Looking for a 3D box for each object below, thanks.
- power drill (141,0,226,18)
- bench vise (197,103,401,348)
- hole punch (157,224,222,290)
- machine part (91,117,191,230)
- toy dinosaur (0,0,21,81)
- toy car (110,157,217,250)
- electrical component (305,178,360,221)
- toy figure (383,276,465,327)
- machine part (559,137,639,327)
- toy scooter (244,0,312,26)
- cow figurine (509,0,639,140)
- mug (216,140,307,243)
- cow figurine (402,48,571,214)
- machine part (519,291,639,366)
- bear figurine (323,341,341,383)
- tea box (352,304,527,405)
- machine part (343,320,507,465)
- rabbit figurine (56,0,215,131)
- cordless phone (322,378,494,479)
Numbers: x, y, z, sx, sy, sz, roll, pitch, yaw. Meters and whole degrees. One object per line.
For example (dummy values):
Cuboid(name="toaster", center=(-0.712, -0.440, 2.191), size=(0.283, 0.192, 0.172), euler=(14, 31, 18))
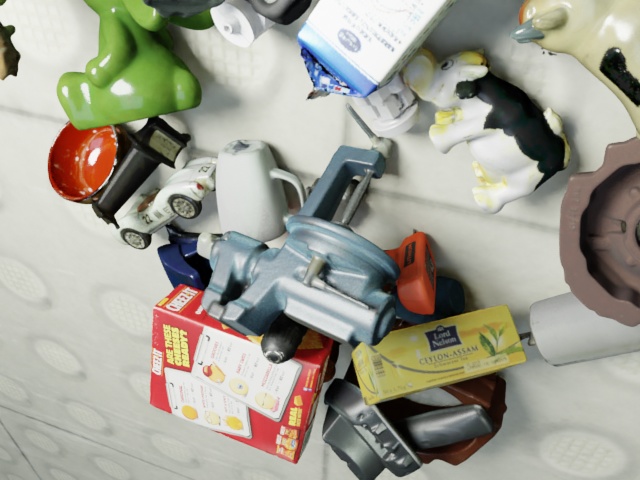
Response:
Cuboid(name="power drill", center=(-0.123, -0.289, 0.388), size=(0.207, 0.086, 0.232), euler=(58, 140, 9))
Cuboid(name="bench vise", center=(-0.005, -0.006, 0.539), size=(0.224, 0.240, 0.128), euler=(17, 162, 36))
Cuboid(name="hole punch", center=(-0.172, 0.056, 0.754), size=(0.116, 0.092, 0.142), euler=(4, 133, 27))
Cuboid(name="machine part", center=(-0.211, -0.078, 0.619), size=(0.039, 0.084, 0.139), euler=(39, 95, 17))
Cuboid(name="toy dinosaur", center=(-0.344, -0.352, 0.401), size=(0.105, 0.198, 0.470), euler=(3, 130, 24))
Cuboid(name="toy car", center=(-0.194, -0.046, 0.682), size=(0.202, 0.073, 0.056), euler=(-25, 115, 38))
Cuboid(name="electrical component", center=(0.011, -0.043, 0.627), size=(0.063, 0.021, 0.094), euler=(29, 137, -1))
Cuboid(name="toy figure", center=(0.101, 0.081, 0.667), size=(0.155, 0.064, 0.057), euler=(-13, 161, 38))
Cuboid(name="machine part", center=(0.296, -0.008, 0.459), size=(0.180, 0.056, 0.179), euler=(7, 104, 28))
Cuboid(name="toy scooter", center=(-0.017, -0.272, 0.405), size=(0.184, 0.075, 0.135), euler=(-38, 84, 32))
Cuboid(name="cow figurine", center=(0.229, -0.143, 0.389), size=(0.127, 0.085, 0.195), euler=(-35, 92, 29))
Cuboid(name="mug", center=(-0.071, -0.057, 0.614), size=(0.110, 0.081, 0.107), euler=(6, 124, 23))
Cuboid(name="cow figurine", center=(0.147, -0.110, 0.473), size=(0.098, 0.068, 0.167), euler=(-27, 117, 33))
Cuboid(name="machine part", center=(0.312, 0.078, 0.554), size=(0.243, 0.079, 0.079), euler=(-27, 114, 39))
Cuboid(name="bear figurine", center=(-0.068, 0.147, 0.763), size=(0.196, 0.120, 0.131), euler=(-20, 114, 34))
Cuboid(name="tea box", center=(0.130, 0.132, 0.609), size=(0.170, 0.068, 0.098), euler=(-12, 161, -12))
Cuboid(name="machine part", center=(0.136, 0.212, 0.746), size=(0.201, 0.087, 0.201), euler=(25, 136, 4))
Cuboid(name="rabbit figurine", center=(-0.188, -0.204, 0.519), size=(0.159, 0.121, 0.170), euler=(1, 114, 33))
Cuboid(name="cordless phone", center=(0.108, 0.223, 0.668), size=(0.184, 0.089, 0.146), euler=(-25, 115, 26))
